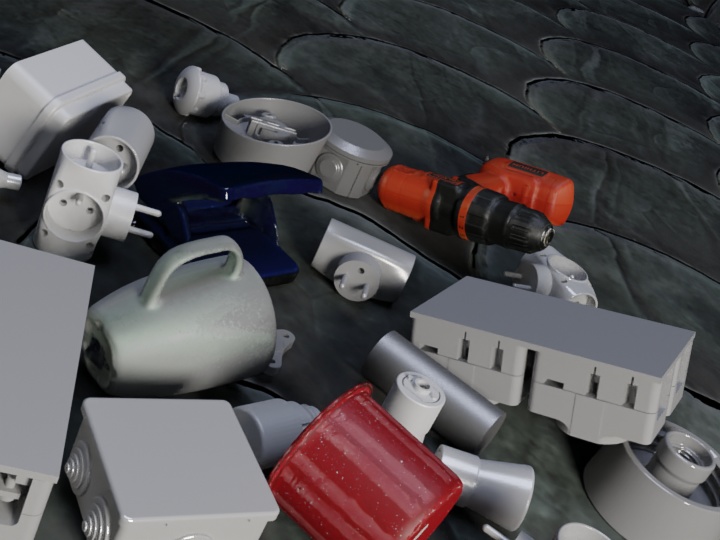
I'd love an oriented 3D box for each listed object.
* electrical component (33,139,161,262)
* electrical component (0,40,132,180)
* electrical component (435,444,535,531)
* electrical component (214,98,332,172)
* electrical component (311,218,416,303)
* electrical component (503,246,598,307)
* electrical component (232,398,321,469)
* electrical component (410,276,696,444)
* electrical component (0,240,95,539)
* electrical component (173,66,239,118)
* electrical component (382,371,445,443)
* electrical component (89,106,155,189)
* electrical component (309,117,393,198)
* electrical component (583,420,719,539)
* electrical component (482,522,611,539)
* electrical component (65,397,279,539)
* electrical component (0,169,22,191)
[{"bbox_3d":[-0.182,-0.043,0.760,0.079,0.077,0.044,17,28,-17],"label":"electrical component"},{"bbox_3d":[-0.241,-0.127,0.849,0.057,0.078,0.113,44,28,-3],"label":"electrical component"},{"bbox_3d":[0.075,0.139,0.701,0.065,0.044,0.044,19,28,-3],"label":"electrical component"},{"bbox_3d":[-0.083,-0.121,0.994,0.099,0.064,0.099,20,28,-11],"label":"electrical component"},{"bbox_3d":[0.000,0.000,0.876,0.077,0.043,0.079,24,28,-3],"label":"electrical component"},{"bbox_3d":[0.168,0.013,0.993,0.079,0.044,0.077,9,32,-31],"label":"electrical component"},{"bbox_3d":[-0.049,0.099,0.664,0.078,0.040,0.040,-6,41,-46],"label":"electrical component"},{"bbox_3d":[0.141,0.066,0.805,0.186,0.060,0.105,14,21,26],"label":"electrical component"},{"bbox_3d":[-0.211,0.057,0.579,0.105,0.060,0.186,16,29,-17],"label":"electrical component"},{"bbox_3d":[-0.148,-0.169,1.047,0.062,0.048,0.048,11,30,-40],"label":"electrical component"},{"bbox_3d":[0.028,0.099,0.702,0.044,0.065,0.044,20,28,-11],"label":"electrical component"},{"bbox_3d":[-0.192,-0.078,0.812,0.043,0.079,0.077,34,19,-16],"label":"electrical component"},{"bbox_3d":[-0.013,-0.111,1.050,0.080,0.051,0.080,20,28,-11],"label":"electrical component"},{"bbox_3d":[0.225,0.152,0.782,0.108,0.060,0.108,20,28,-11],"label":"electrical component"},{"bbox_3d":[0.099,0.176,0.615,0.079,0.077,0.043,33,28,15],"label":"electrical component"},{"bbox_3d":[-0.104,0.116,0.579,0.100,0.048,0.099,6,34,-34],"label":"electrical component"},{"bbox_3d":[-0.275,-0.069,0.774,0.061,0.035,0.035,11,31,-31],"label":"electrical component"}]
